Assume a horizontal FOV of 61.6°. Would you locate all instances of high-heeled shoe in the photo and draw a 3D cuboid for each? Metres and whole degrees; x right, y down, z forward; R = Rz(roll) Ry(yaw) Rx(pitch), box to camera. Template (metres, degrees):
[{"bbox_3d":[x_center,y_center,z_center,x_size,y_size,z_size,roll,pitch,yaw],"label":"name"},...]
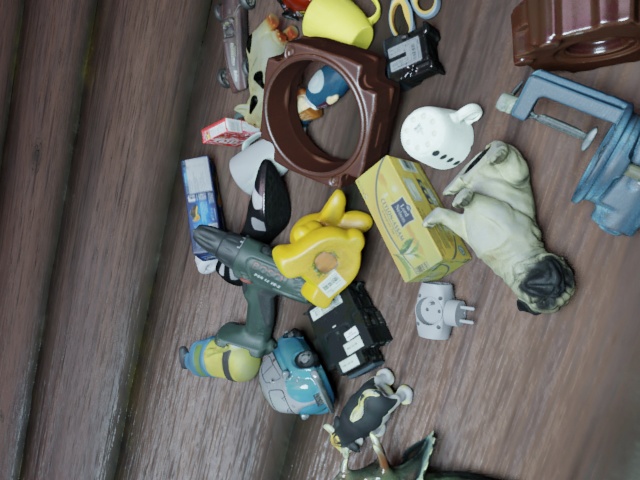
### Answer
[{"bbox_3d":[-0.135,-0.029,0.980,0.145,0.086,0.248,9,109,27],"label":"high-heeled shoe"}]

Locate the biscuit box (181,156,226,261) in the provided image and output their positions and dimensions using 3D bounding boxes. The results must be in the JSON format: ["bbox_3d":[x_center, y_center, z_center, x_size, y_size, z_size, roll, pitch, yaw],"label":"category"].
[{"bbox_3d":[-0.227,-0.062,1.064,0.059,0.062,0.202,-11,75,0],"label":"biscuit box"}]

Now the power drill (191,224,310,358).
[{"bbox_3d":[-0.129,0.092,0.943,0.232,0.086,0.207,18,109,3],"label":"power drill"}]

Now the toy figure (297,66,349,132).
[{"bbox_3d":[-0.007,-0.242,0.910,0.154,0.057,0.064,-36,28,35],"label":"toy figure"}]

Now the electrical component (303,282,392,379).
[{"bbox_3d":[0.045,0.149,0.856,0.115,0.058,0.134,-37,66,36],"label":"electrical component"}]

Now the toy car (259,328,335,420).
[{"bbox_3d":[-0.047,0.220,0.865,0.162,0.103,0.109,44,156,58],"label":"toy car"}]

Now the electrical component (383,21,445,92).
[{"bbox_3d":[0.124,-0.266,0.807,0.119,0.047,0.074,-9,83,38],"label":"electrical component"}]

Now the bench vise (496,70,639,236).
[{"bbox_3d":[0.317,-0.129,0.582,0.241,0.129,0.223,29,127,18],"label":"bench vise"}]

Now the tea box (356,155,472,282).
[{"bbox_3d":[0.132,-0.029,0.762,0.068,0.098,0.170,-37,65,33],"label":"tea box"}]

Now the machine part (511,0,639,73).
[{"bbox_3d":[0.300,-0.228,0.582,0.180,0.179,0.056,-1,92,40],"label":"machine part"}]

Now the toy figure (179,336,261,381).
[{"bbox_3d":[-0.191,0.229,1.038,0.180,0.082,0.089,-14,100,32],"label":"toy figure"}]

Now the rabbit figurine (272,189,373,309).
[{"bbox_3d":[-0.002,-0.003,0.851,0.162,0.122,0.173,-50,20,5],"label":"rabbit figurine"}]

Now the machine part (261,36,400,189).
[{"bbox_3d":[0.009,-0.194,0.824,0.202,0.087,0.200,27,127,25],"label":"machine part"}]

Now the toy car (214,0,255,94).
[{"bbox_3d":[-0.168,-0.391,1.051,0.089,0.053,0.202,-4,85,37],"label":"toy car"}]

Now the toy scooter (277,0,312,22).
[{"bbox_3d":[-0.050,-0.453,0.938,0.135,0.075,0.184,-28,68,36],"label":"toy scooter"}]

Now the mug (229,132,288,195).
[{"bbox_3d":[-0.100,-0.150,0.977,0.107,0.080,0.109,-28,56,25],"label":"mug"}]

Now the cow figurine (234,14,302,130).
[{"bbox_3d":[-0.097,-0.284,0.964,0.127,0.085,0.195,-18,72,45],"label":"cow figurine"}]

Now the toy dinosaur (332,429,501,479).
[{"bbox_3d":[0.212,0.369,0.681,0.405,0.131,0.192,6,93,34],"label":"toy dinosaur"}]

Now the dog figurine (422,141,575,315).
[{"bbox_3d":[0.254,-0.019,0.681,0.190,0.121,0.172,39,76,-3],"label":"dog figurine"}]

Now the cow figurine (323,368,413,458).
[{"bbox_3d":[0.059,0.275,0.816,0.068,0.098,0.167,45,116,24],"label":"cow figurine"}]
